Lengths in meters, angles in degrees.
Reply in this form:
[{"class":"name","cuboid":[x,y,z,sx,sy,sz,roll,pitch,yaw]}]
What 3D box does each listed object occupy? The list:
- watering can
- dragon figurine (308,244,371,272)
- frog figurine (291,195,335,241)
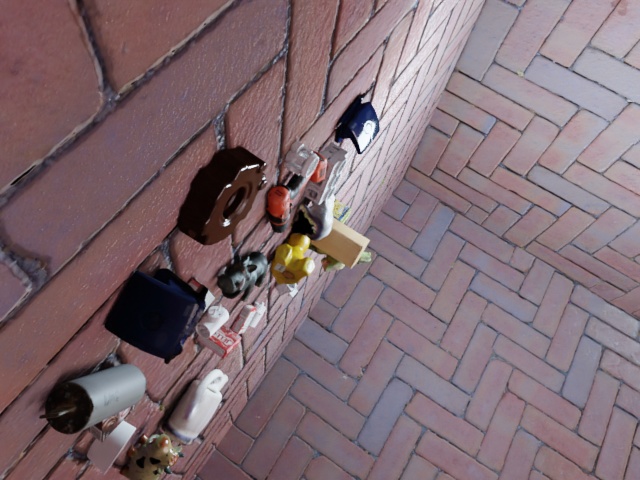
[{"class":"watering can","cuboid":[-0.356,0.491,1.540,0.227,0.104,0.343,-57,172,-13]},{"class":"dragon figurine","cuboid":[0.074,0.026,1.873,0.415,0.244,0.120,-34,150,-64]},{"class":"frog figurine","cuboid":[0.005,-0.077,1.530,0.162,0.124,0.134,-34,138,-40]}]
